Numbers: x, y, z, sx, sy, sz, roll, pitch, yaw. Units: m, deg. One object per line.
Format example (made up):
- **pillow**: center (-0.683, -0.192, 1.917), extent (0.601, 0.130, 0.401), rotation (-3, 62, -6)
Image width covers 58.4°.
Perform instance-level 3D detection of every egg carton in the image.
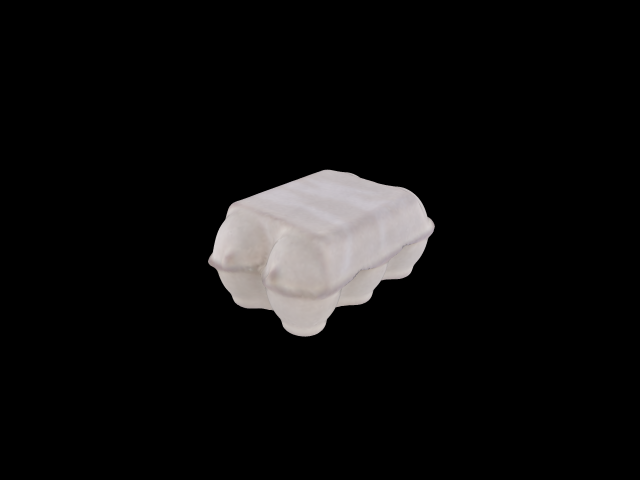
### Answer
- **egg carton**: center (0.004, 0.001, 0.400), extent (0.107, 0.069, 0.151), rotation (21, 33, 36)
